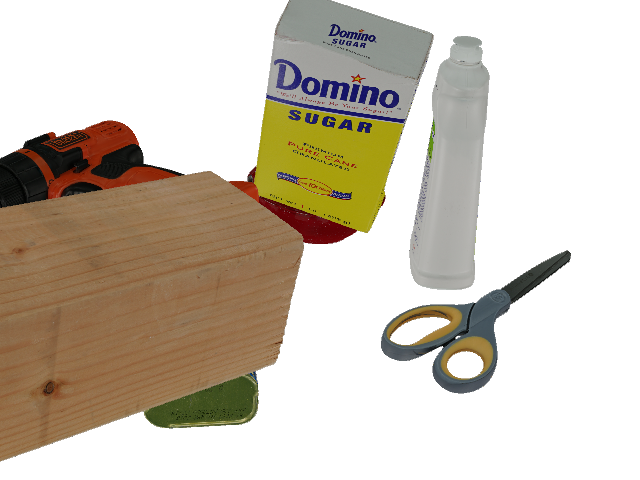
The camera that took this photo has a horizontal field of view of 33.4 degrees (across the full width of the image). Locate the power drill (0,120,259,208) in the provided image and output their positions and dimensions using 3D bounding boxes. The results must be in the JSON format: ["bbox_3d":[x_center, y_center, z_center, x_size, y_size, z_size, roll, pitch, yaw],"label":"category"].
[{"bbox_3d":[-0.154,-0.027,0.776,0.188,0.057,0.184,22,34,26],"label":"power drill"}]

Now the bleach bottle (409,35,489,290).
[{"bbox_3d":[0.135,-0.080,1.084,0.068,0.251,0.102,3,31,-1],"label":"bleach bottle"}]

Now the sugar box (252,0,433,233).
[{"bbox_3d":[0.009,-0.079,0.709,0.093,0.048,0.176,19,-29,4],"label":"sugar box"}]

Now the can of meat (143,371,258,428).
[{"bbox_3d":[-0.105,0.116,0.925,0.102,0.057,0.084,-3,27,-7],"label":"can of meat"}]

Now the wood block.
[{"bbox_3d":[-0.118,0.035,0.558,0.205,0.091,0.090,-14,38,-43],"label":"wood block"}]

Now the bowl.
[{"bbox_3d":[-0.008,-0.040,1.241,0.162,0.055,0.162,7,26,-4],"label":"bowl"}]

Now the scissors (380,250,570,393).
[{"bbox_3d":[0.143,0.063,0.834,0.201,0.016,0.096,-16,44,-23],"label":"scissors"}]
